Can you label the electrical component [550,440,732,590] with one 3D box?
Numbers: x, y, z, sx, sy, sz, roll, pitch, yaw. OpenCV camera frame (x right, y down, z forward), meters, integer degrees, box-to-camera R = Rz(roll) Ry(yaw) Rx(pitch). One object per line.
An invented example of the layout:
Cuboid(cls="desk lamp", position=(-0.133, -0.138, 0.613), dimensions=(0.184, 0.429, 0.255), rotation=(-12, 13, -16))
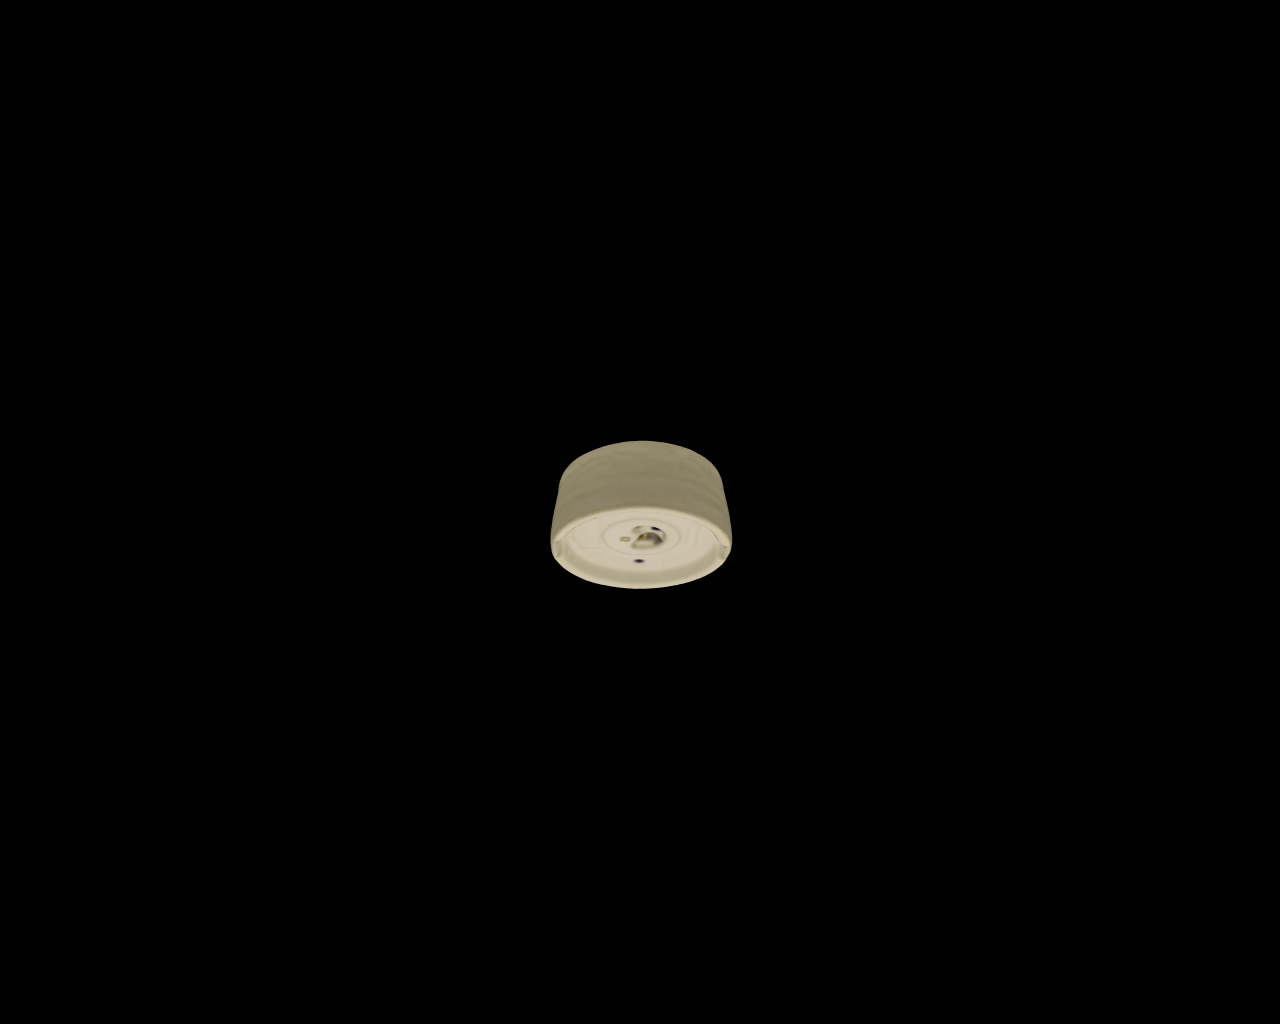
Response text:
Cuboid(cls="electrical component", position=(0.001, -0.003, 0.650), dimensions=(0.108, 0.060, 0.108), rotation=(0, -29, 0))
